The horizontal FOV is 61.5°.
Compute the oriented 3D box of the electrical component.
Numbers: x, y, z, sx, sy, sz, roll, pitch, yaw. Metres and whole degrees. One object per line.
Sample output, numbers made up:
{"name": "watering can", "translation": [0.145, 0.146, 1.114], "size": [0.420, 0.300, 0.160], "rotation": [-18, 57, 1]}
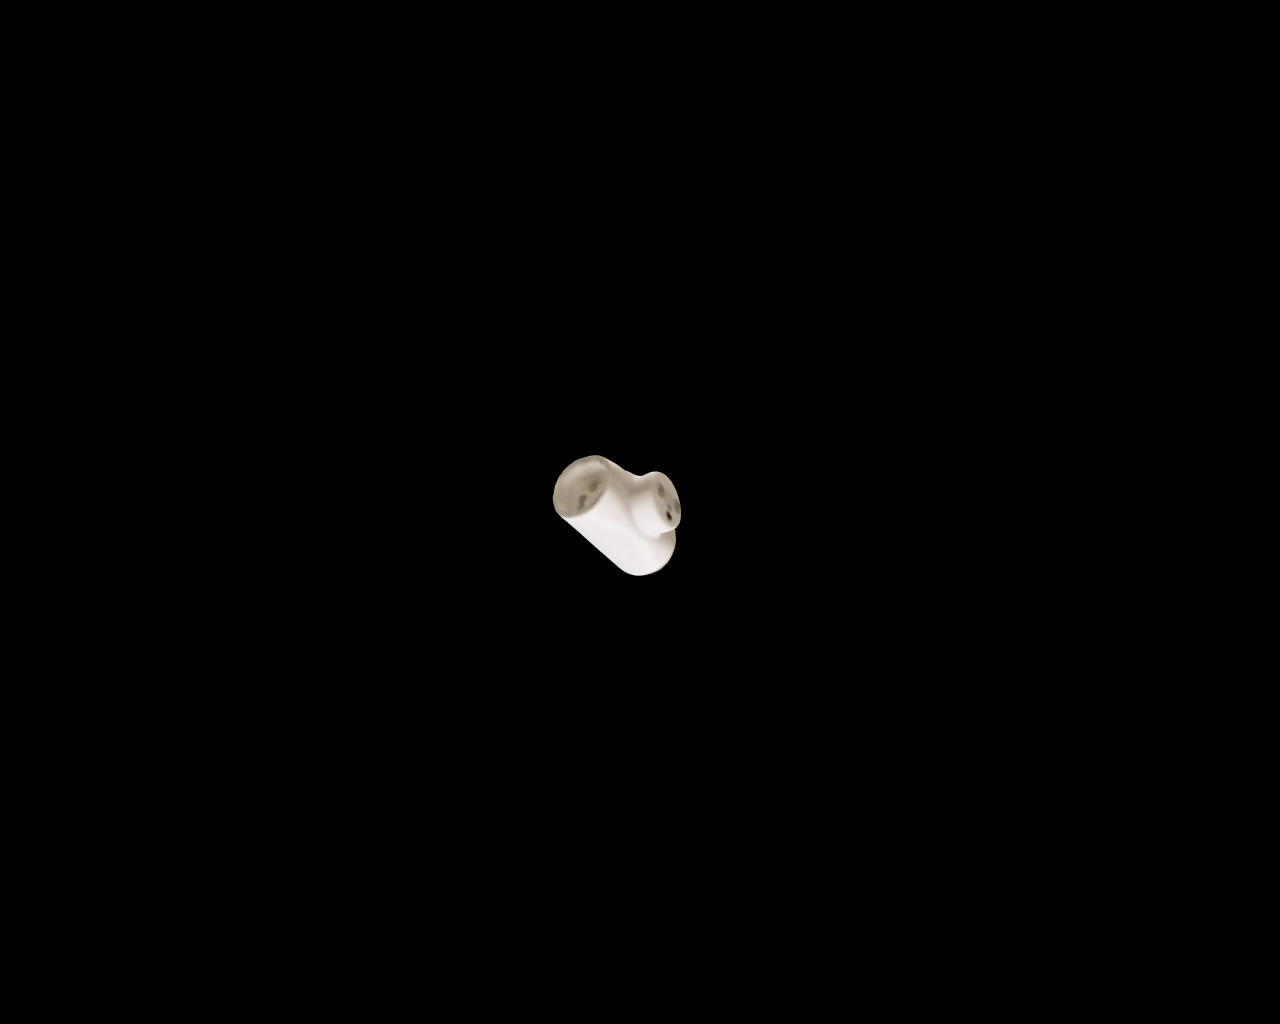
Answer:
{"name": "electrical component", "translation": [0.001, -0.003, 0.650], "size": [0.079, 0.044, 0.077], "rotation": [-20, -40, 25]}
